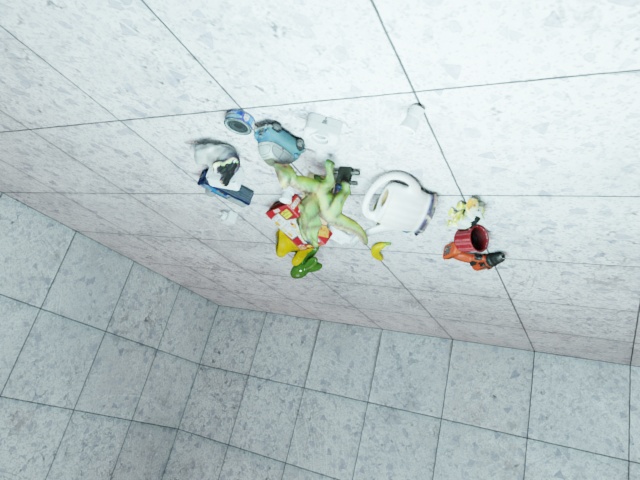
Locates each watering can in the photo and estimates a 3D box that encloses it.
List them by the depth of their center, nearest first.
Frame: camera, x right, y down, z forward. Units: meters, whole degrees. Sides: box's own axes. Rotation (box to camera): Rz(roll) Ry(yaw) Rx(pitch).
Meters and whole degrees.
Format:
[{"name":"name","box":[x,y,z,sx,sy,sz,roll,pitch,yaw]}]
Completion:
[{"name":"watering can","box":[0.234,-0.076,1.637,0.224,0.106,0.339,16,135,-6]}]

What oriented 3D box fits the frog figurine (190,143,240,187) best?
[{"name":"frog figurine","box":[-0.336,-0.269,1.663,0.162,0.122,0.136,45,-175,30]}]

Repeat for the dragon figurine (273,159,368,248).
[{"name":"dragon figurine","box":[0.005,-0.076,1.512,0.121,0.248,0.405,-15,118,44]}]
